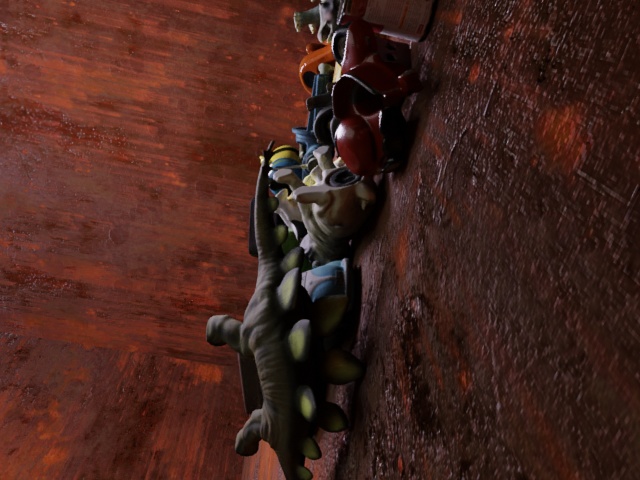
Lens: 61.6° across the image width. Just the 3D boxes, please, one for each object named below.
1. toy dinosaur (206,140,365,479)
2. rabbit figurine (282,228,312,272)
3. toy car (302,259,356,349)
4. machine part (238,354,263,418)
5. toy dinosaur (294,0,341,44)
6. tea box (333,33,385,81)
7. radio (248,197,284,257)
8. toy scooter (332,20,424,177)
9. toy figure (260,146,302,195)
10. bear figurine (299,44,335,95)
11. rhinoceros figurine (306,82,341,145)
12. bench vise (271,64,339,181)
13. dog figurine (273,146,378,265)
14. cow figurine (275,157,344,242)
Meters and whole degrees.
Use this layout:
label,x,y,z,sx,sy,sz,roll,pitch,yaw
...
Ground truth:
label,x,y,z,sx,sy,sz,roll,pitch,yaw
toy dinosaur,-0.045,0.118,0.675,0.199,0.105,0.471,-24,78,44
rabbit figurine,-0.002,-0.003,0.974,0.170,0.121,0.159,-62,-4,-13
toy car,-0.009,0.096,0.785,0.161,0.103,0.109,110,169,-48
machine part,-0.101,0.260,1.104,0.201,0.087,0.201,23,-122,-85
toy dinosaur,0.049,-0.499,1.096,0.405,0.192,0.131,-62,-35,-58
tea box,0.060,-0.277,0.915,0.098,0.068,0.169,130,151,-75
radio,-0.075,-0.030,1.216,0.229,0.073,0.131,-10,-74,-65
toy scooter,0.066,-0.147,0.601,0.135,0.075,0.183,37,141,52
toy figure,-0.069,-0.139,1.115,0.180,0.089,0.082,-109,-1,-66
bear figurine,0.045,-0.368,1.110,0.196,0.132,0.120,-48,-54,-40
rhinoceros figurine,0.044,-0.178,0.765,0.190,0.112,0.073,-63,-35,-55
bench vise,-0.001,-0.208,1.014,0.223,0.129,0.240,-42,-42,-68
dog figurine,0.032,-0.019,0.773,0.173,0.121,0.190,44,157,55
cow figurine,0.010,-0.072,0.891,0.167,0.098,0.068,-37,-6,-16
